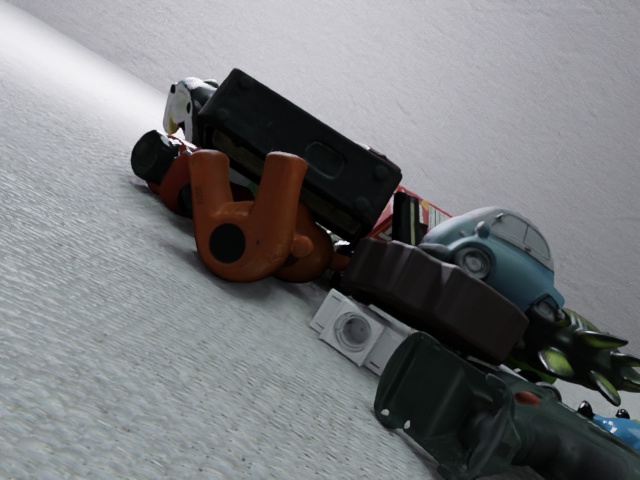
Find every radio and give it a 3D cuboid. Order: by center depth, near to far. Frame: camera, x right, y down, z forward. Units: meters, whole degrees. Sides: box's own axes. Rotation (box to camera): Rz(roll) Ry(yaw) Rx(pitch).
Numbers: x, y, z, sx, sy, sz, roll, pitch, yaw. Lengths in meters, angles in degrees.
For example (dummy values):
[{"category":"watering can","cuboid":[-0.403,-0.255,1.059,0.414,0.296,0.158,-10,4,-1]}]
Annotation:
[{"category":"radio","cuboid":[-0.026,-0.088,0.611,0.229,0.073,0.131,31,-11,-3]}]

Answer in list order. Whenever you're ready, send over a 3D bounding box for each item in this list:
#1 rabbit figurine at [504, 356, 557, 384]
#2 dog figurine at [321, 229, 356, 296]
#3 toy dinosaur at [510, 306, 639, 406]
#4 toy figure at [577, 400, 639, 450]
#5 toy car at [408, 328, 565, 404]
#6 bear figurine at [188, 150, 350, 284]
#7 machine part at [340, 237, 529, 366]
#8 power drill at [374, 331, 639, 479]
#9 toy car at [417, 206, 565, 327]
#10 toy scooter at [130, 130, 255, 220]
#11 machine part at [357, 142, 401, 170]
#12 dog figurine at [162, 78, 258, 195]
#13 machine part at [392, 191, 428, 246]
[{"category":"rabbit figurine","cuboid":[0.295,0.156,0.883,0.159,0.121,0.170,22,-8,-15]},{"category":"dog figurine","cuboid":[-0.004,0.000,0.758,0.190,0.121,0.172,45,13,4]},{"category":"toy dinosaur","cuboid":[0.273,0.113,0.694,0.472,0.105,0.198,21,-2,1]},{"category":"toy figure","cuboid":[0.332,0.234,0.527,0.180,0.082,0.089,32,10,29]},{"category":"toy car","cuboid":[0.196,0.153,0.627,0.202,0.056,0.073,32,1,4]},{"category":"bear figurine","cuboid":[-0.040,-0.016,0.553,0.120,0.131,0.196,6,4,24]},{"category":"machine part","cuboid":[0.107,0.061,0.524,0.179,0.056,0.179,28,-9,5]},{"category":"power drill","cuboid":[0.140,0.143,0.433,0.207,0.086,0.232,33,-2,-37]},{"category":"toy car","cuboid":[0.183,0.019,0.557,0.162,0.103,0.109,27,-8,-3]},{"category":"toy scooter","cuboid":[-0.141,-0.063,0.658,0.184,0.075,0.135,40,12,36]},{"category":"machine part","cuboid":[0.056,-0.079,1.020,0.087,0.201,0.202,31,7,-19]},{"category":"dog figurine","cuboid":[-0.131,-0.138,0.831,0.219,0.191,0.109,1,20,-43]},{"category":"machine part","cuboid":[0.108,-0.013,0.653,0.039,0.084,0.139,-7,-6,15]}]
